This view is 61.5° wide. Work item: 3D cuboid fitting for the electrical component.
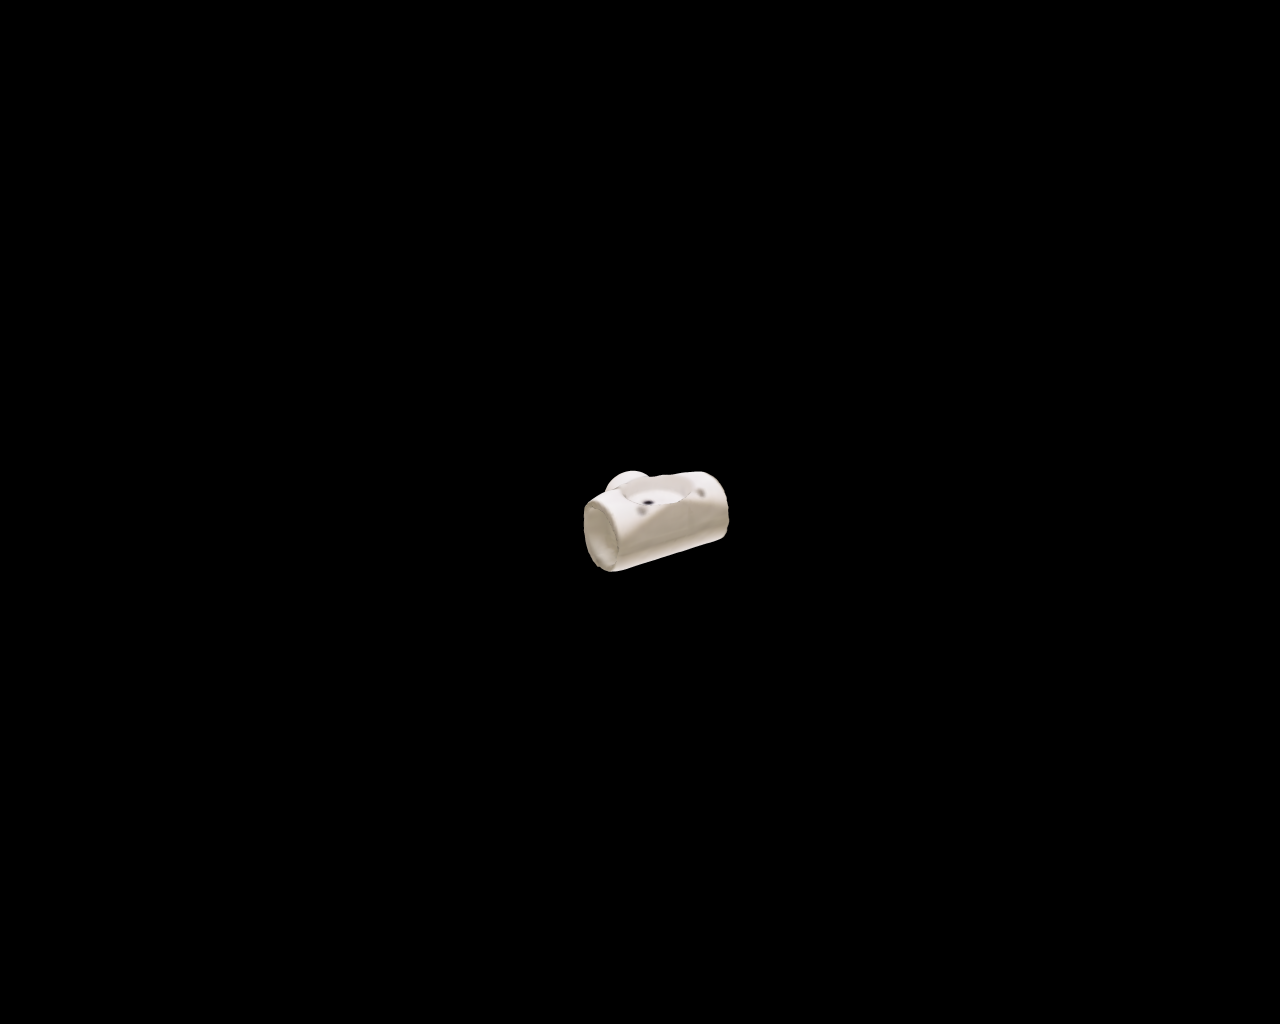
[{"bbox_3d":[0.001,-0.003,0.650,0.077,0.044,0.079,-16,32,-27],"label":"electrical component"}]
